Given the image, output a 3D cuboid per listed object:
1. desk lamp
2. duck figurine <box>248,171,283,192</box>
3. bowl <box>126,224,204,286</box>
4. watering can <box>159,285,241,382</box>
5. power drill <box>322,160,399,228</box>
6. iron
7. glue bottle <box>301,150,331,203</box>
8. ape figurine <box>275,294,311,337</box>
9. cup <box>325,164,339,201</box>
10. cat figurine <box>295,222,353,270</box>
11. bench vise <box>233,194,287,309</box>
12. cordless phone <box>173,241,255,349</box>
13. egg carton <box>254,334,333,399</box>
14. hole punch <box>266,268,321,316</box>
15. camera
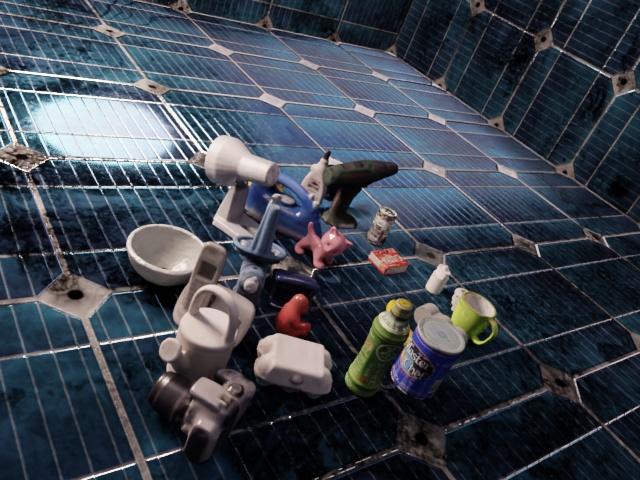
[{"bbox_3d":[-0.190,-0.125,1.403,0.203,0.213,0.118,34,32,18],"label":"desk lamp"},{"bbox_3d":[-0.147,-0.173,1.632,0.105,0.086,0.077,12,32,-18],"label":"duck figurine"},{"bbox_3d":[-0.320,0.043,1.188,0.167,0.074,0.167,17,31,-10],"label":"bowl"},{"bbox_3d":[-0.193,0.164,0.967,0.101,0.194,0.173,24,30,1],"label":"watering can"},{"bbox_3d":[0.096,-0.137,1.620,0.230,0.208,0.075,-1,38,-34],"label":"power drill"},{"bbox_3d":[-0.081,-0.101,1.510,0.258,0.141,0.119,30,31,12],"label":"iron"},{"bbox_3d":[-0.004,-0.186,1.662,0.078,0.173,0.037,23,30,0],"label":"glue bottle"},{"bbox_3d":[-0.050,0.152,1.184,0.076,0.092,0.077,8,34,-25],"label":"ape figurine"},{"bbox_3d":[0.027,-0.171,1.739,0.118,0.095,0.091,8,34,-24],"label":"cup"},{"bbox_3d":[0.013,0.005,1.431,0.127,0.118,0.067,35,33,20],"label":"cat figurine"},{"bbox_3d":[-0.115,0.025,1.212,0.122,0.219,0.207,8,34,-24],"label":"bench vise"},{"bbox_3d":[-0.186,0.103,1.077,0.147,0.185,0.094,24,30,1],"label":"cordless phone"},{"bbox_3d":[-0.049,0.238,1.073,0.150,0.069,0.107,17,31,-11],"label":"egg carton"},{"bbox_3d":[-0.059,0.098,1.263,0.109,0.091,0.101,16,31,-12],"label":"hole punch"},{"bbox_3d":[-0.192,0.254,0.920,0.136,0.101,0.143,29,31,10],"label":"camera"}]
